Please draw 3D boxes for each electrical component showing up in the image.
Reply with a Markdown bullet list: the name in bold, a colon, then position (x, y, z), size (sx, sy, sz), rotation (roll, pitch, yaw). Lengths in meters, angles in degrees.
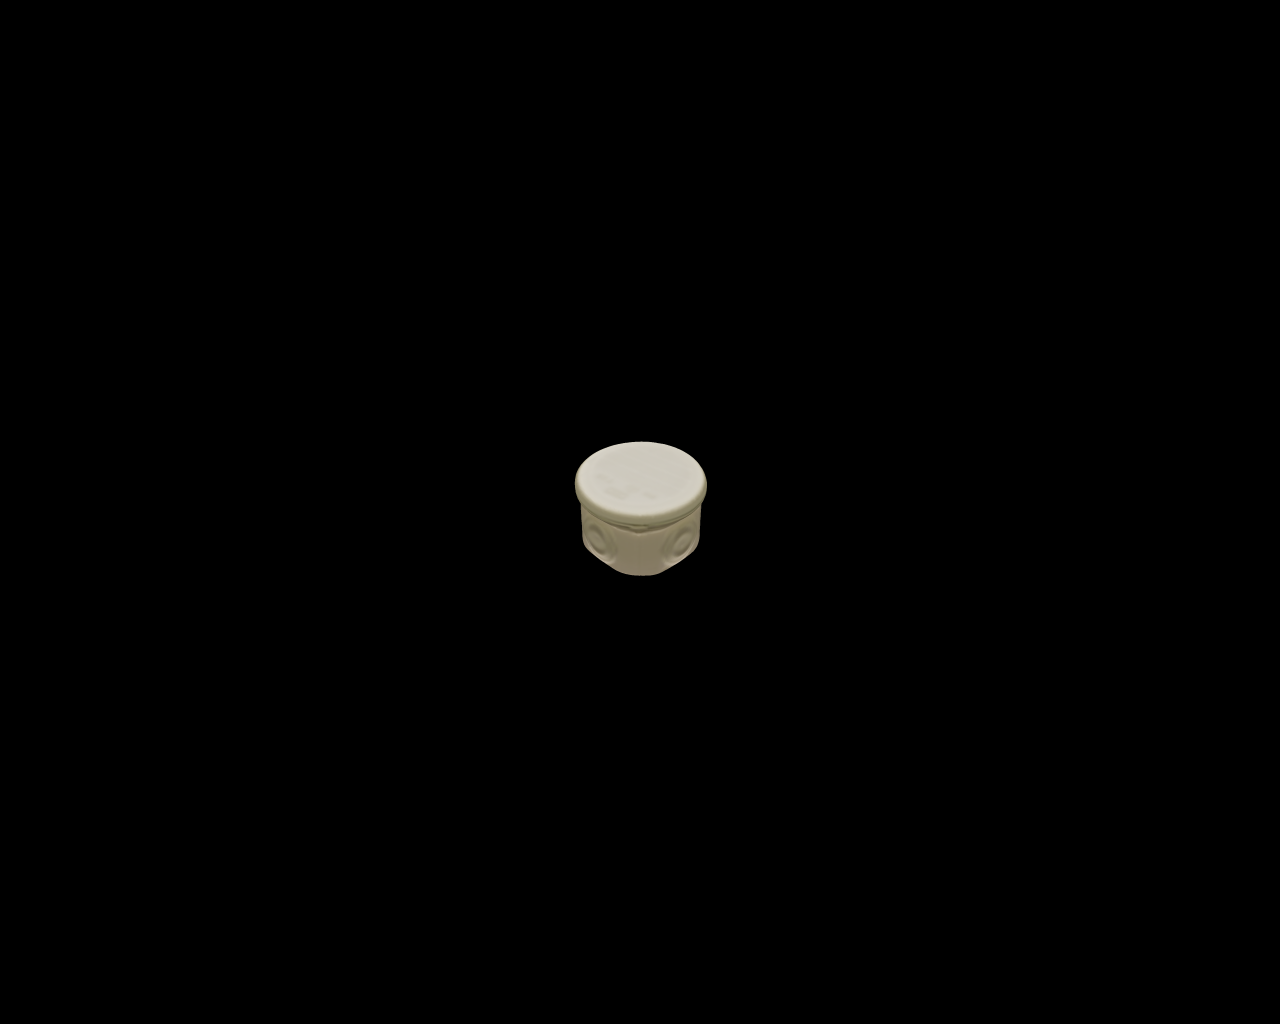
- **electrical component**: position (0.001, -0.003, 0.650), size (0.080, 0.050, 0.080), rotation (0, 38, 0)
